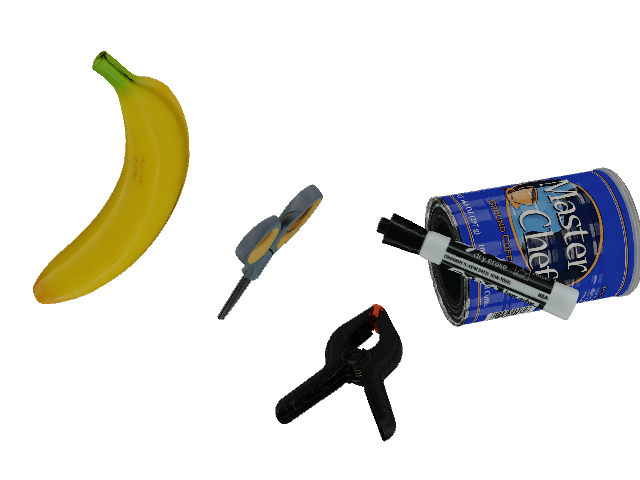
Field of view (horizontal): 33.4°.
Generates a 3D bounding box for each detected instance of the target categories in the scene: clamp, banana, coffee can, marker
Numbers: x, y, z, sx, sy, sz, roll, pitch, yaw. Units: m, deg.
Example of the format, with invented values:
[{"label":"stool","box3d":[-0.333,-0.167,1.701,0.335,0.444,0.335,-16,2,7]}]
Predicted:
[{"label":"clamp","box3d":[0.044,0.132,1.066,0.120,0.039,0.171,17,47,23]},{"label":"banana","box3d":[-0.122,-0.028,0.646,0.069,0.198,0.037,18,37,-10]},{"label":"coffee can","box3d":[0.163,0.005,0.831,0.140,0.103,0.103,-10,1,-8]},{"label":"marker","box3d":[0.089,0.014,0.618,0.121,0.020,0.020,23,3,7]}]

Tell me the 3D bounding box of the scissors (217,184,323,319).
[{"label":"scissors","box3d":[-0.065,0.026,0.924,0.202,0.016,0.096,-50,-12,35]}]
